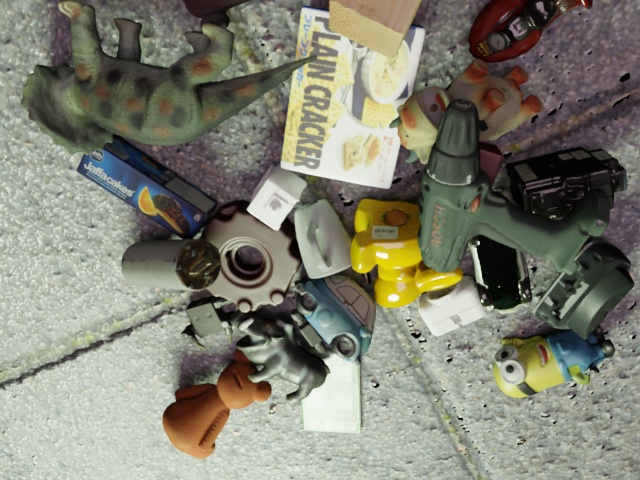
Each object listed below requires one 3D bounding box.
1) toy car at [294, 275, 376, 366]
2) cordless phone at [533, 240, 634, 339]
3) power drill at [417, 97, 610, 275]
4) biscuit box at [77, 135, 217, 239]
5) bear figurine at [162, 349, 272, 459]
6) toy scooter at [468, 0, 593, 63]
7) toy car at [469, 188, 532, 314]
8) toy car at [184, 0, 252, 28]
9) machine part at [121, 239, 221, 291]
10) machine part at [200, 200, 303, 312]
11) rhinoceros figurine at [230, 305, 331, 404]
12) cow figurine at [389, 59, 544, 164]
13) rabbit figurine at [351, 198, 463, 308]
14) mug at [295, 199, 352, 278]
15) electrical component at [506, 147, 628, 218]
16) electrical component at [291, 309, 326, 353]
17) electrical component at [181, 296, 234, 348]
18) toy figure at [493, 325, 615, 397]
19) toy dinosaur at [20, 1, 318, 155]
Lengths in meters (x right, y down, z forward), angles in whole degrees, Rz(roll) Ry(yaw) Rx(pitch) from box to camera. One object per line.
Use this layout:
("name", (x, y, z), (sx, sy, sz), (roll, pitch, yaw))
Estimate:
("toy car", (0.034, 0.110, 0.854), (0.103, 0.109, 0.161), (-39, 92, -2))
("cordless phone", (0.344, 0.044, 0.797), (0.184, 0.089, 0.146), (32, 115, 6))
("power drill", (0.220, -0.042, 0.631), (0.207, 0.086, 0.231), (10, 132, 0))
("biscuit box", (-0.263, -0.081, 0.824), (0.202, 0.059, 0.062), (33, 114, -7))
("bear figurine", (-0.179, 0.288, 0.961), (0.196, 0.131, 0.120), (-36, 69, -9))
("toy scooter", (0.260, -0.273, 0.626), (0.184, 0.135, 0.075), (-35, 106, 21))
("toy car", (0.251, 0.022, 0.757), (0.074, 0.056, 0.201), (-10, 121, 20))
("toy car", (-0.084, -0.340, 0.689), (0.202, 0.053, 0.089), (-16, 94, 15))
("machine part", (-0.230, 0.036, 0.820), (0.243, 0.079, 0.079), (-3, 117, 44))
("machine part", (-0.113, 0.027, 0.854), (0.179, 0.056, 0.179), (3, 112, 7))
("rhinoceros figurine", (-0.072, 0.186, 0.898), (0.190, 0.073, 0.112), (38, 115, -1))
("cow figurine", (0.174, -0.159, 0.674), (0.127, 0.195, 0.085), (-43, 66, 46))
("rabbit figurine", (0.125, 0.030, 0.807), (0.162, 0.122, 0.173), (-3, 127, -1))
("mug", (-0.002, -0.002, 0.802), (0.081, 0.109, 0.107), (-19, 96, 20))
("electrical component", (0.328, -0.076, 0.714), (0.134, 0.115, 0.058), (-11, 114, 14))
("electrical component", (-0.023, 0.143, 0.888), (0.021, 0.063, 0.094), (-36, 117, -4))
("electrical component", (-0.190, 0.141, 0.919), (0.102, 0.045, 0.078), (-11, 113, 12))
("toy figure", (0.365, 0.194, 0.848), (0.180, 0.082, 0.089), (-22, 107, 14))
("toy dinosaur", (-0.219, -0.188, 0.701), (0.405, 0.131, 0.192), (14, 104, 11))
